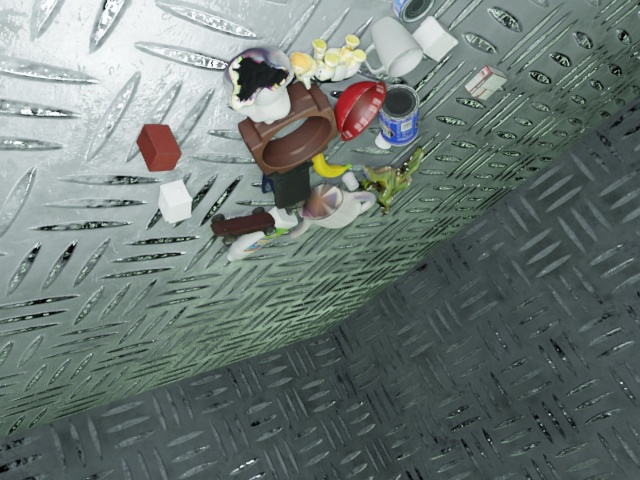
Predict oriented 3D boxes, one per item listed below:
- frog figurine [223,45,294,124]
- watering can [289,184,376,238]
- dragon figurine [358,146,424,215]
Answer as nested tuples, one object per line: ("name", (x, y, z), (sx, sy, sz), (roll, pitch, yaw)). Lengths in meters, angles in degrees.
("frog figurine", (-0.106, -0.287, 0.964), (0.137, 0.123, 0.160), (-47, 175, 7))
("watering can", (0.005, -0.082, 1.631), (0.345, 0.105, 0.223), (-22, 159, 23))
("dragon figurine", (0.243, -0.224, 1.685), (0.244, 0.123, 0.405), (-46, 164, -5))
